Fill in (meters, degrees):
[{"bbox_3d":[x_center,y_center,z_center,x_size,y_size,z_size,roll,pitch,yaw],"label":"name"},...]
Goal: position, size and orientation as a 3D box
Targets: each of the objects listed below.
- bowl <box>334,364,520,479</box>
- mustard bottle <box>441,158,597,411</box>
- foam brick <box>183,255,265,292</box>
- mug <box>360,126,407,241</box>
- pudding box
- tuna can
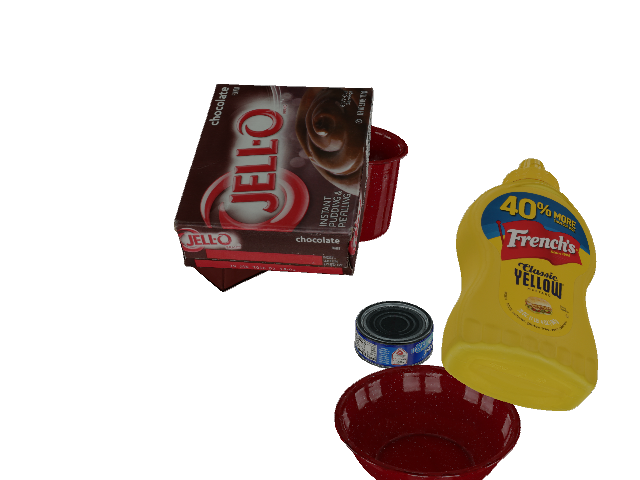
[{"bbox_3d":[0.093,0.176,0.940,0.162,0.055,0.162,-1,27,0],"label":"bowl"},{"bbox_3d":[0.138,0.017,0.719,0.096,0.191,0.058,17,-41,-5],"label":"mustard bottle"},{"bbox_3d":[-0.054,-0.009,0.763,0.078,0.051,0.053,-25,43,-33],"label":"foam brick"},{"bbox_3d":[0.015,-0.054,0.954,0.117,0.081,0.093,13,28,12],"label":"mug"},{"bbox_3d":[-0.021,-0.035,0.565,0.090,0.113,0.039,3,-45,7],"label":"pudding box"},{"bbox_3d":[0.080,0.101,1.156,0.086,0.034,0.086,0,29,0],"label":"tuna can"}]
